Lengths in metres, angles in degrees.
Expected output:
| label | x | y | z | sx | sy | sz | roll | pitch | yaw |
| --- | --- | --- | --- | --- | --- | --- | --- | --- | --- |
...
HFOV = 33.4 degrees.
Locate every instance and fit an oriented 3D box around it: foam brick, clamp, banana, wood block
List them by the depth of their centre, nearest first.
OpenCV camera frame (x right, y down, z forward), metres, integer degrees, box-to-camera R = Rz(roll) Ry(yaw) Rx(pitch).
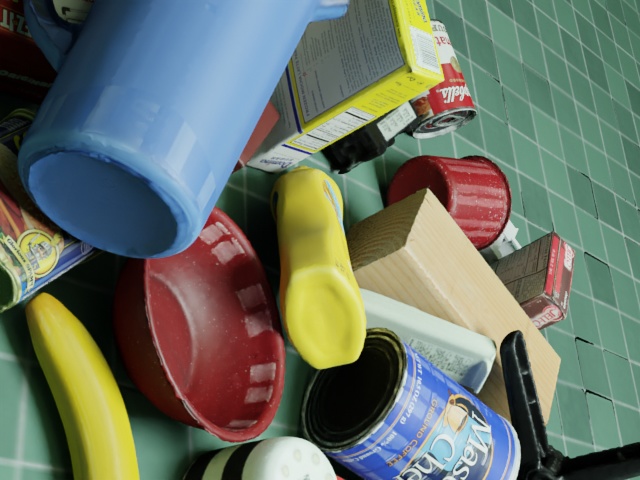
| label | x | y | z | sx | sy | sz | roll | pitch | yaw |
| --- | --- | --- | --- | --- | --- | --- | --- | --- | --- |
| banana | -0.135 | 0.128 | 0.616 | 0.069 | 0.037 | 0.198 | 24 | 52 | -54 |
| foam brick | -0.076 | -0.085 | 0.811 | 0.051 | 0.053 | 0.078 | 50 | 39 | -18 |
| clamp | 0.196 | 0.189 | 0.864 | 0.165 | 0.210 | 0.036 | 26 | 34 | 19 |
| wood block | 0.108 | 0.071 | 0.913 | 0.206 | 0.090 | 0.090 | 50 | 37 | -18 |

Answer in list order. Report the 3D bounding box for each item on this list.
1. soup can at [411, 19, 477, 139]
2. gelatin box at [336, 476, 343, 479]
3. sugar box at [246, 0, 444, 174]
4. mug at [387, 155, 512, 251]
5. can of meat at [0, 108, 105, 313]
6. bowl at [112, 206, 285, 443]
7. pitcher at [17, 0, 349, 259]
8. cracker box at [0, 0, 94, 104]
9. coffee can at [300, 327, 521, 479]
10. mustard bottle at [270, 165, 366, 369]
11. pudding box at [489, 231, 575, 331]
| label | x | y | z | sx | sy | sz | roll | pitch | yaw |
| --- | --- | --- | --- | --- | --- | --- | --- | --- | --- |
| soup can | 0.109 | -0.161 | 1.073 | 0.068 | 0.069 | 0.102 | -2 | 70 | -51 |
| gelatin box | 0.015 | 0.218 | 0.759 | 0.073 | 0.030 | 0.089 | 33 | 44 | -36 |
| sugar box | 0.008 | -0.129 | 0.835 | 0.048 | 0.177 | 0.093 | 12 | 61 | -45 |
| mug | 0.114 | -0.024 | 0.991 | 0.081 | 0.093 | 0.117 | 2 | 104 | -45 |
| can of meat | -0.186 | -0.016 | 0.630 | 0.102 | 0.058 | 0.083 | 59 | 39 | -7 |
| bowl | -0.086 | 0.056 | 0.693 | 0.162 | 0.055 | 0.162 | 44 | 37 | -48 |
| pitcher | -0.094 | -0.116 | 0.643 | 0.145 | 0.149 | 0.242 | 59 | 40 | -43 |
| cracker box | -0.212 | -0.206 | 0.699 | 0.163 | 0.072 | 0.214 | 17 | 58 | -44 |
| coffee can | 0.070 | 0.145 | 0.808 | 0.140 | 0.103 | 0.102 | 39 | 43 | -30 |
| mustard bottle | -0.006 | 0.001 | 0.811 | 0.191 | 0.058 | 0.096 | -99 | 174 | -53 |
| pudding box | 0.180 | 0.052 | 0.992 | 0.039 | 0.114 | 0.090 | 45 | 40 | -19 |
